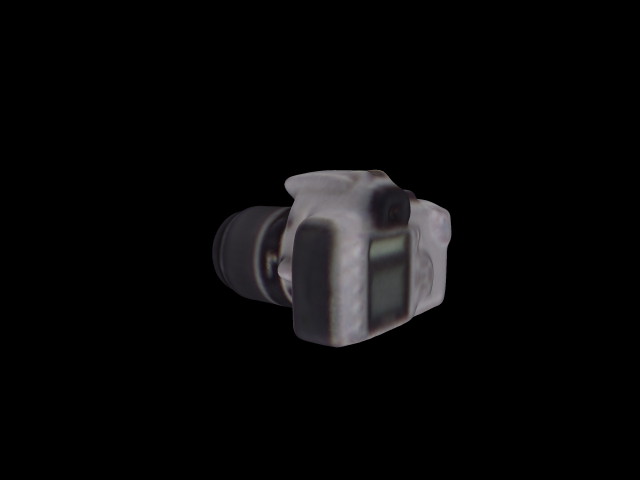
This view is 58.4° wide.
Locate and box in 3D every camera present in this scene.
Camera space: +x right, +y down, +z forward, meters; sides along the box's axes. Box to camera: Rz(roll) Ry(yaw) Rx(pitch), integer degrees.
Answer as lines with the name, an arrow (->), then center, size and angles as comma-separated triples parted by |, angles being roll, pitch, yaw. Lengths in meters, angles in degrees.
camera -> 0.004, 0.001, 0.400 | 0.136, 0.101, 0.144 | 5, 9, 36
